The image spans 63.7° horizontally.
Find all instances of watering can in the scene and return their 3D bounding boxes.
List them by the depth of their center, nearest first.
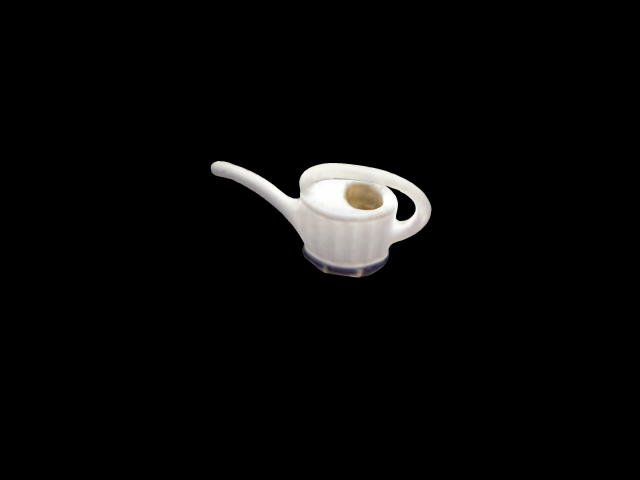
[{"bbox_3d":[0.003,-0.043,0.850,0.348,0.106,0.219,7,-41,7],"label":"watering can"}]
